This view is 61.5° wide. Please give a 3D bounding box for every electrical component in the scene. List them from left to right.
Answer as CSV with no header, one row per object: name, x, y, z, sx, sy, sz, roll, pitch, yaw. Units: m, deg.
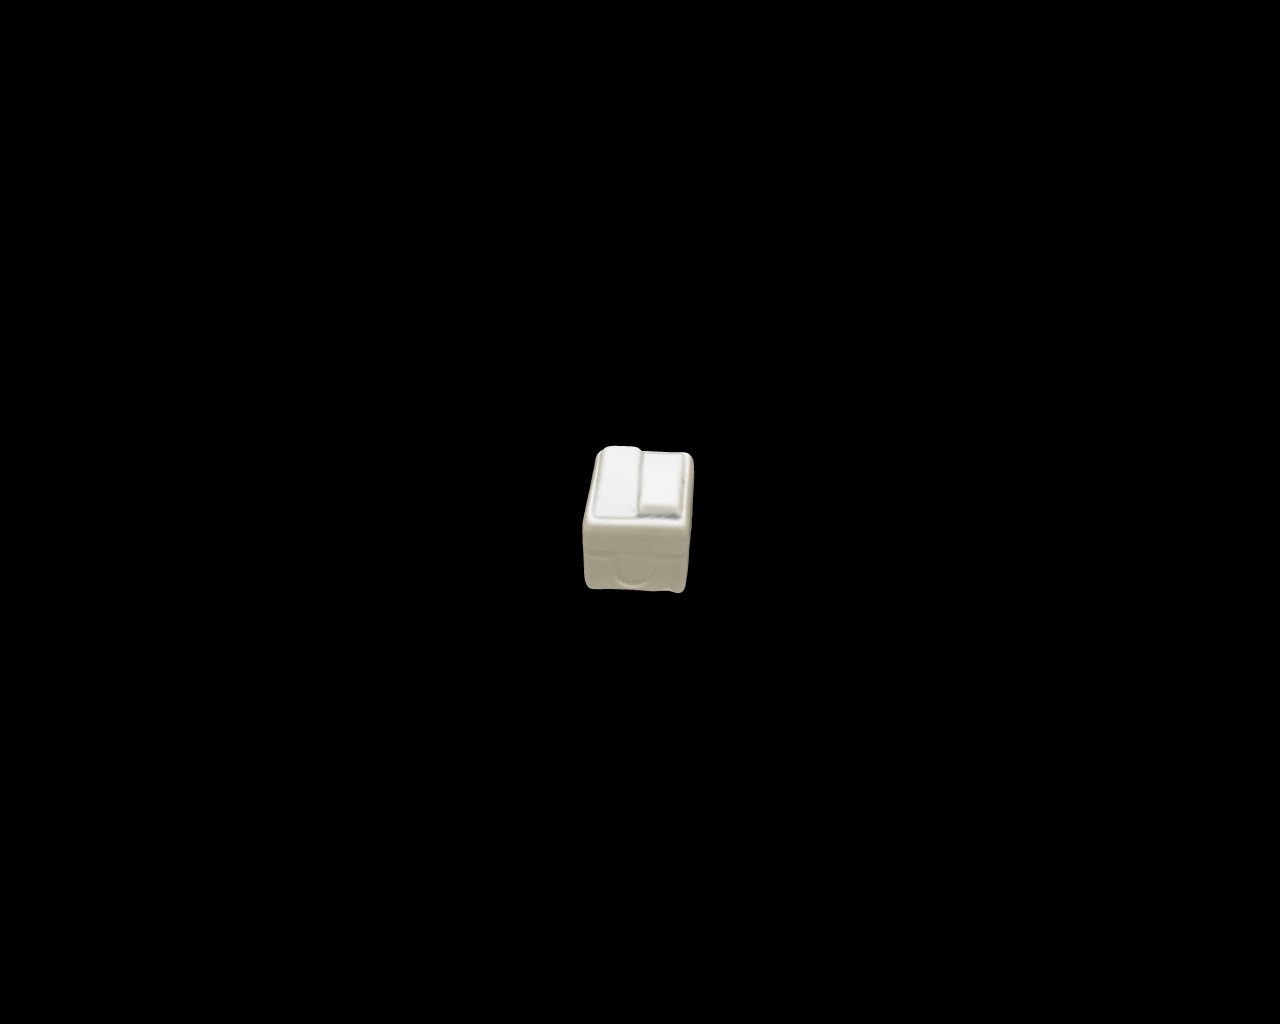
electrical component,0.001,-0.003,0.650,0.062,0.061,0.096,3,37,4
